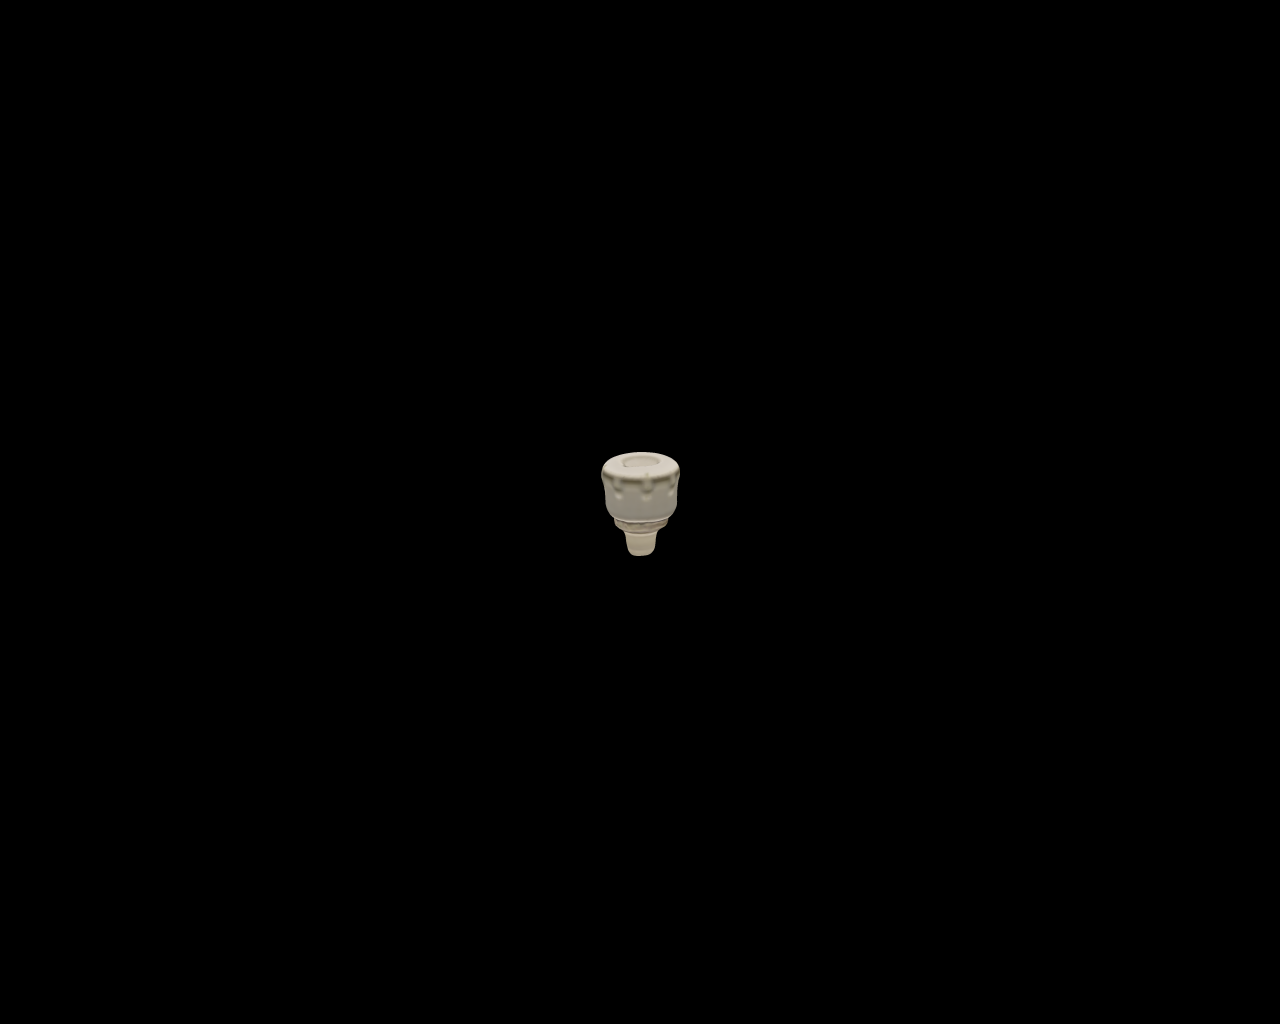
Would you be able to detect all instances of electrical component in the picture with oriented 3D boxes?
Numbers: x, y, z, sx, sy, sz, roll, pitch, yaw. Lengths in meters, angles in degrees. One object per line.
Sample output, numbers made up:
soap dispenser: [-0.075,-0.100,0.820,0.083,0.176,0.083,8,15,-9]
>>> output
electrical component: [0.001,-0.003,0.650,0.048,0.062,0.048,0,20,0]
